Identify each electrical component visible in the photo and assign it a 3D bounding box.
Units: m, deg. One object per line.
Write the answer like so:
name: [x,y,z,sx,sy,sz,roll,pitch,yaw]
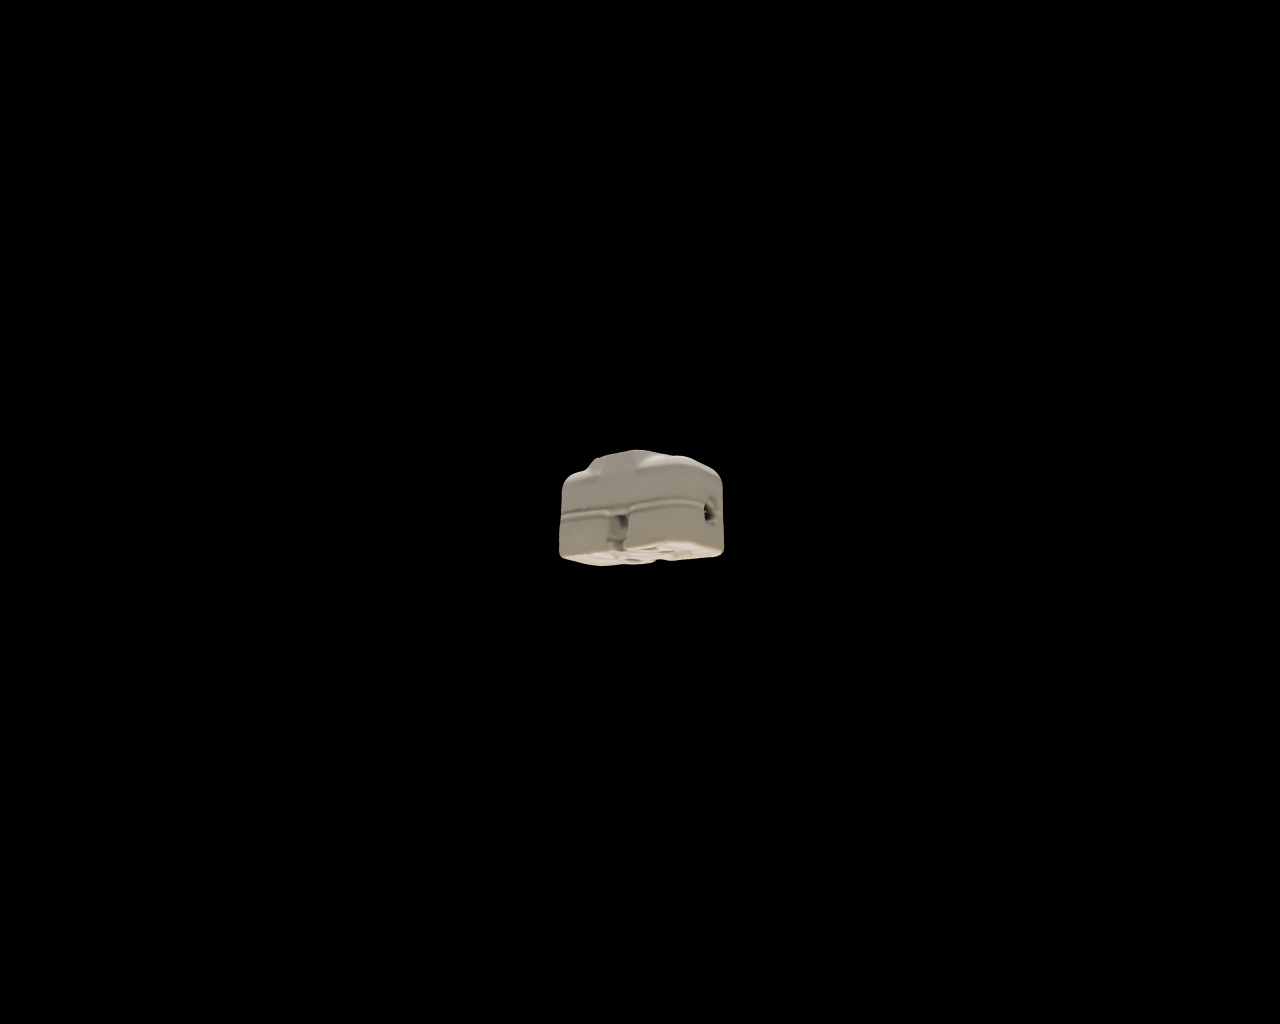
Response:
electrical component: [0.001,-0.003,0.650,0.095,0.059,0.054,-7,-15,30]
